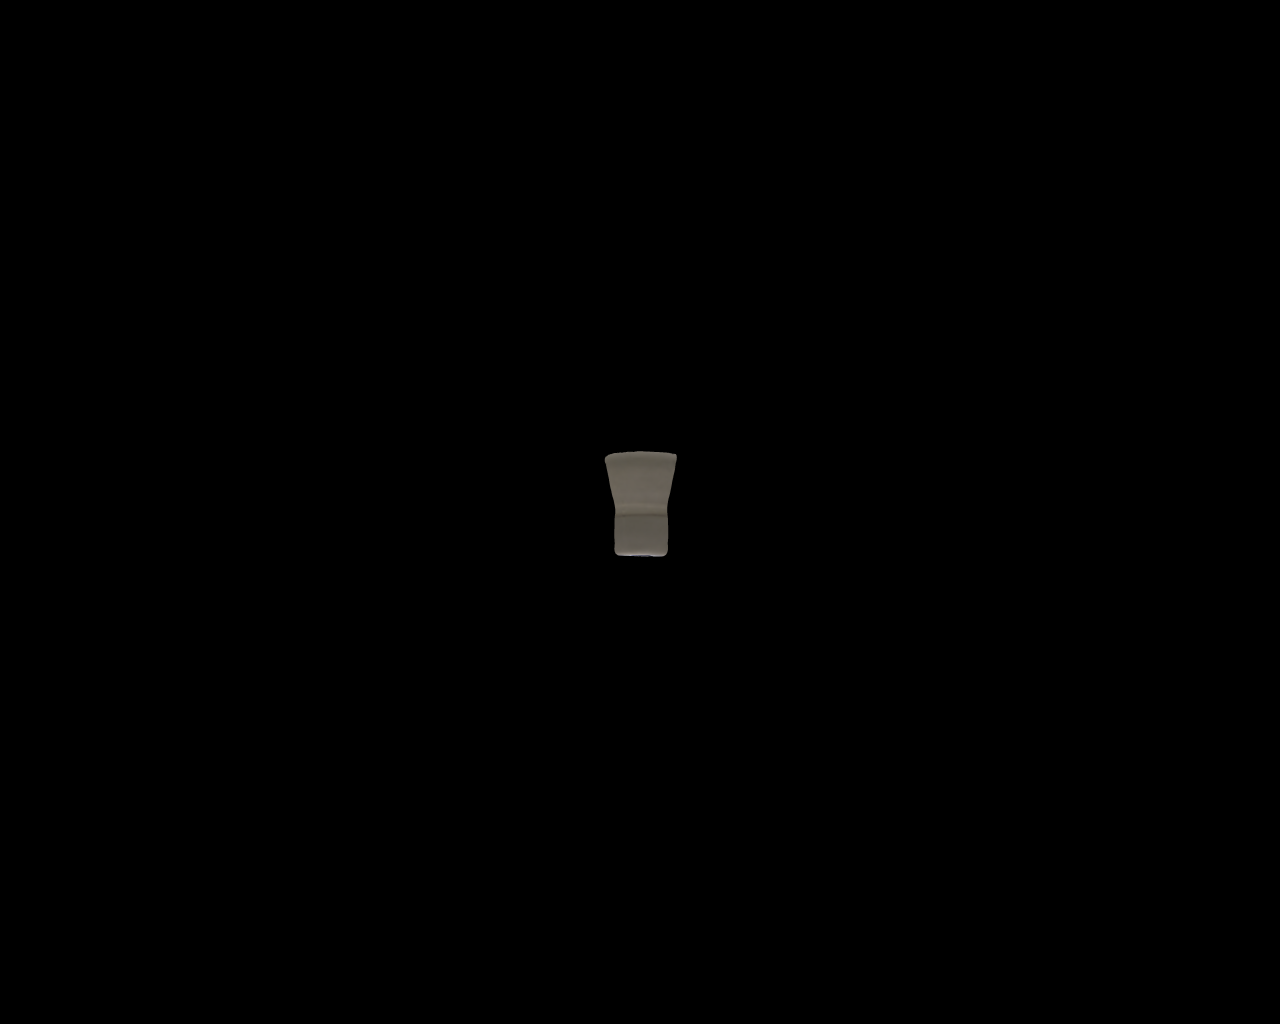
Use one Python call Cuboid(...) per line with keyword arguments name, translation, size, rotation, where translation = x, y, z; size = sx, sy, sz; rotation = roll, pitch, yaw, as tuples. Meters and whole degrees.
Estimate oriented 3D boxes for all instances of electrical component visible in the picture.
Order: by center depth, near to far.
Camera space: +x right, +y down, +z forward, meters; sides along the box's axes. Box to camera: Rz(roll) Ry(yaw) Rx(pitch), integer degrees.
Cuboid(name="electrical component", translation=(0.001, -0.003, 0.650), size=(0.044, 0.065, 0.044), rotation=(0, -3, 0))
